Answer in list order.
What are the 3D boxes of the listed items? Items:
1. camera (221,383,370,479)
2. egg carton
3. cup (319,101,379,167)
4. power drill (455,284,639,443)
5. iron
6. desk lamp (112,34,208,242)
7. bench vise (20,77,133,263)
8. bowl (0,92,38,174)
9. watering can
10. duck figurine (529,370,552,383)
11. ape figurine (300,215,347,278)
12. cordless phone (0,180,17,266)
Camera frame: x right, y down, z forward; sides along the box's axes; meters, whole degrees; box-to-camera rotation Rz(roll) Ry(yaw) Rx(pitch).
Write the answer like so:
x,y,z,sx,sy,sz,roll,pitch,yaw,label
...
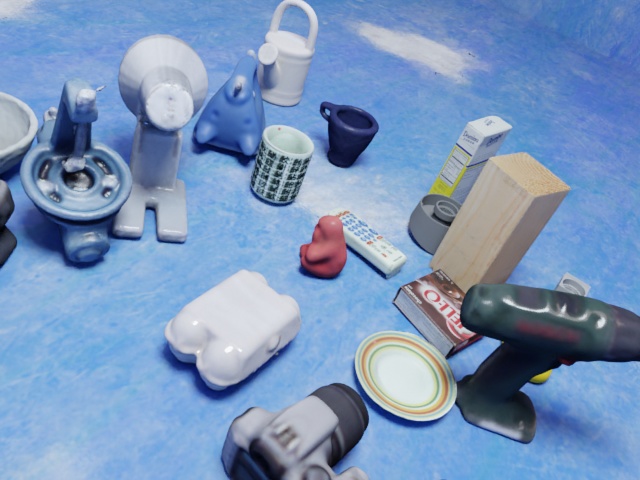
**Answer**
x,y,z,sx,sy,sz,roll,pitch,yaw,label
0.000,0.201,0.550,0.143,0.101,0.137,41,42,23,camera
-0.094,0.100,0.651,0.107,0.069,0.151,35,40,17,egg carton
0.038,-0.188,1.030,0.117,0.095,0.092,35,40,16,cup
0.254,0.139,0.655,0.229,0.208,0.075,20,38,-2,power drill
-0.138,-0.256,0.992,0.119,0.141,0.258,14,39,-9,iron
-0.211,-0.142,0.765,0.118,0.213,0.203,4,42,-21,desk lamp
-0.305,-0.109,0.676,0.207,0.220,0.122,40,42,22,bench vise
-0.458,-0.129,0.745,0.167,0.075,0.167,13,39,-11,bowl
-0.063,-0.366,1.113,0.101,0.194,0.173,15,39,-7,watering can
0.301,0.131,0.785,0.077,0.086,0.104,17,39,-6,duck figurine
0.007,0.003,0.794,0.076,0.092,0.078,35,40,17,ape figurine
-0.380,-0.041,0.589,0.094,0.185,0.147,11,39,-13,cordless phone
